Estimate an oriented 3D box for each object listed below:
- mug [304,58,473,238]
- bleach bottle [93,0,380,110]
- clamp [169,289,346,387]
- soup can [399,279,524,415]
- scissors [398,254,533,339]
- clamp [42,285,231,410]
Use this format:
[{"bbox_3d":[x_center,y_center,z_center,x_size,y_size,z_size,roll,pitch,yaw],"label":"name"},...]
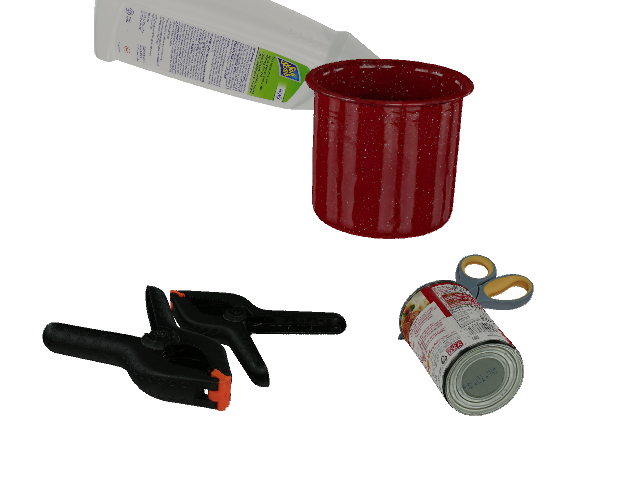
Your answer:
[{"bbox_3d":[0.040,-0.057,0.614,0.093,0.081,0.117,8,24,14],"label":"mug"},{"bbox_3d":[-0.053,-0.149,0.856,0.251,0.068,0.103,21,-30,-1],"label":"bleach bottle"},{"bbox_3d":[-0.097,0.102,1.231,0.210,0.036,0.164,14,26,24],"label":"clamp"},{"bbox_3d":[0.111,0.084,0.848,0.068,0.068,0.102,0,25,-17],"label":"soup can"},{"bbox_3d":[0.142,0.058,1.156,0.201,0.016,0.096,-10,40,-30],"label":"scissors"},{"bbox_3d":[-0.129,0.086,0.877,0.172,0.039,0.120,22,37,28],"label":"clamp"}]
